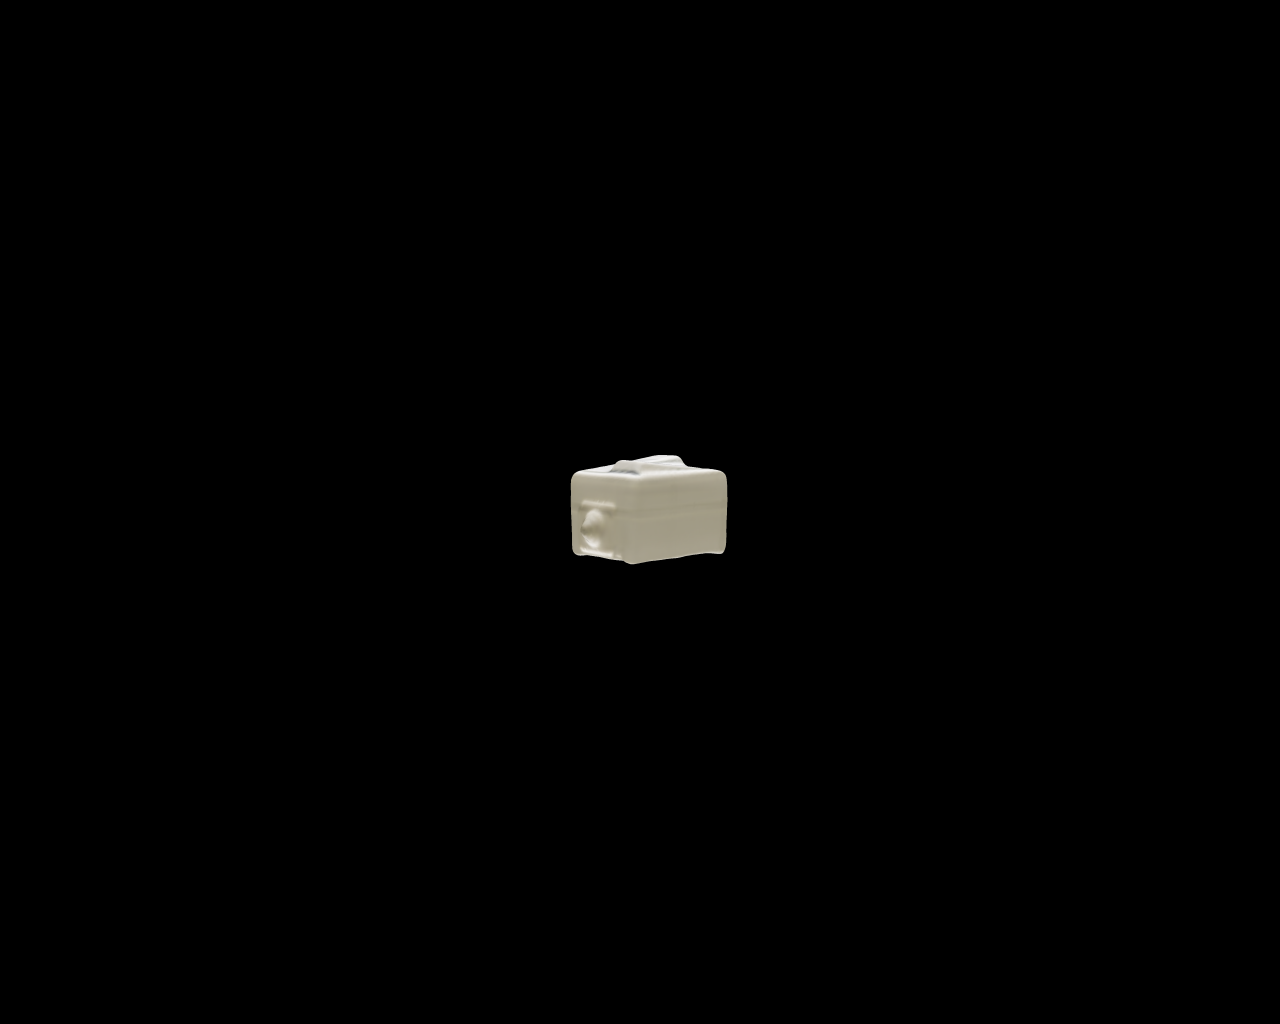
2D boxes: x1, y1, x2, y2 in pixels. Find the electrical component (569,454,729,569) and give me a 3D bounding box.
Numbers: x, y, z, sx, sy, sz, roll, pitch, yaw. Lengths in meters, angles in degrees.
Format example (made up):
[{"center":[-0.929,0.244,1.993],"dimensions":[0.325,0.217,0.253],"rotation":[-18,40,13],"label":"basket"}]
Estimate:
[{"center":[0.001,-0.003,0.650],"dimensions":[0.096,0.061,0.062],"rotation":[-5,8,-40],"label":"electrical component"}]
